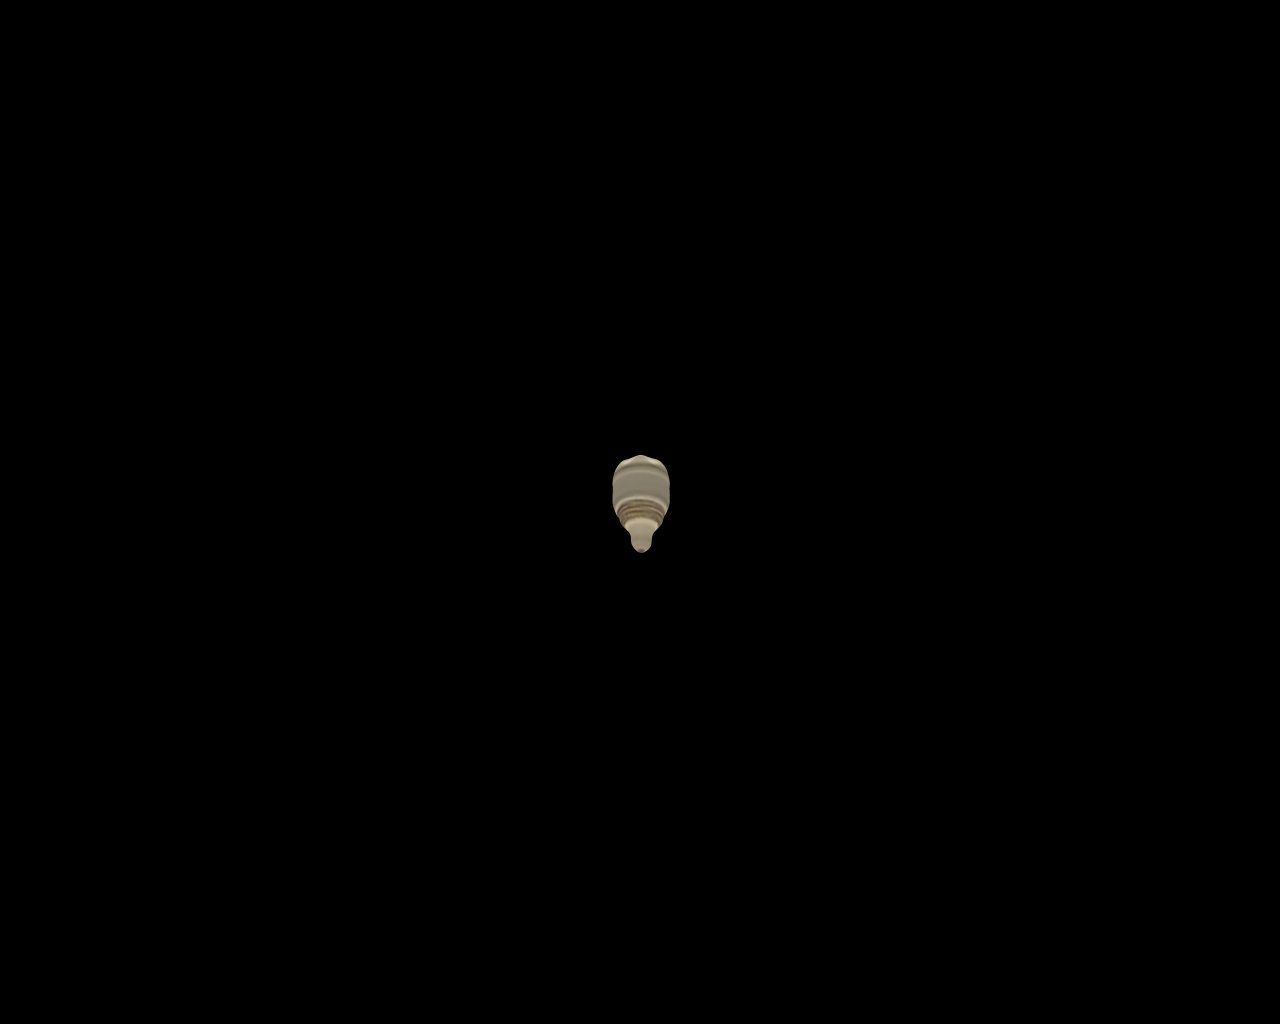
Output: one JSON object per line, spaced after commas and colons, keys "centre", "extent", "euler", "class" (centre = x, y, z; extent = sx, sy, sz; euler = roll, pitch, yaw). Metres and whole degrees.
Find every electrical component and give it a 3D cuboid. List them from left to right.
{"centre": [0.001, -0.003, 0.650], "extent": [0.035, 0.061, 0.035], "euler": [0, -31, 0], "class": "electrical component"}
